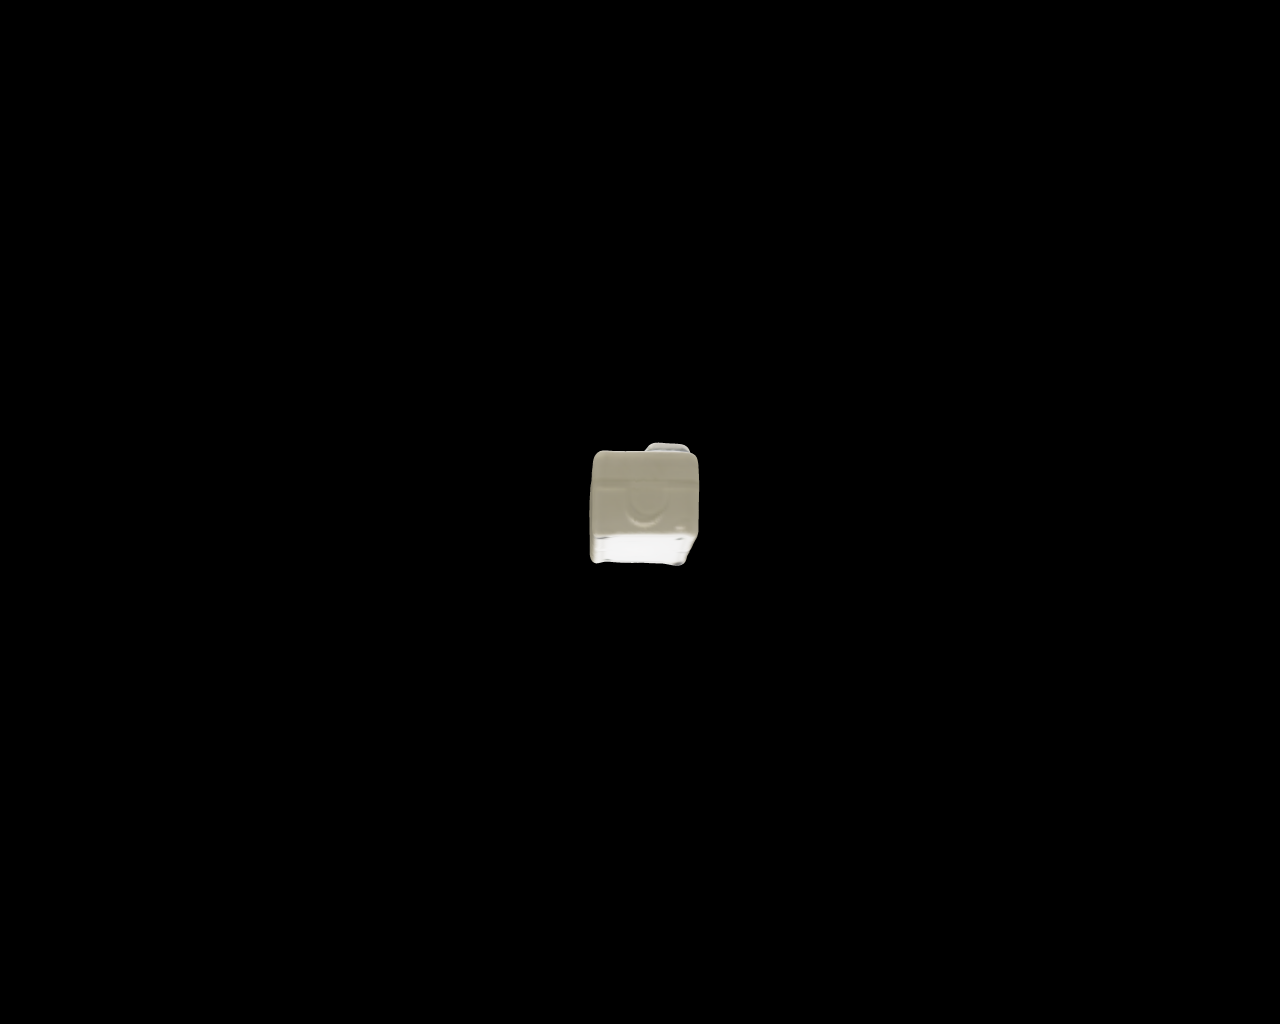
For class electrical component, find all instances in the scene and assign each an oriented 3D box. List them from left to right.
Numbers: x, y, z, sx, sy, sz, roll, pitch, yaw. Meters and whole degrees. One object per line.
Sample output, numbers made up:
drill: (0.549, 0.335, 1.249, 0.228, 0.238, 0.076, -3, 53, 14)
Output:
electrical component: (0.001, -0.003, 0.650, 0.062, 0.061, 0.096, 1, -15, -3)
